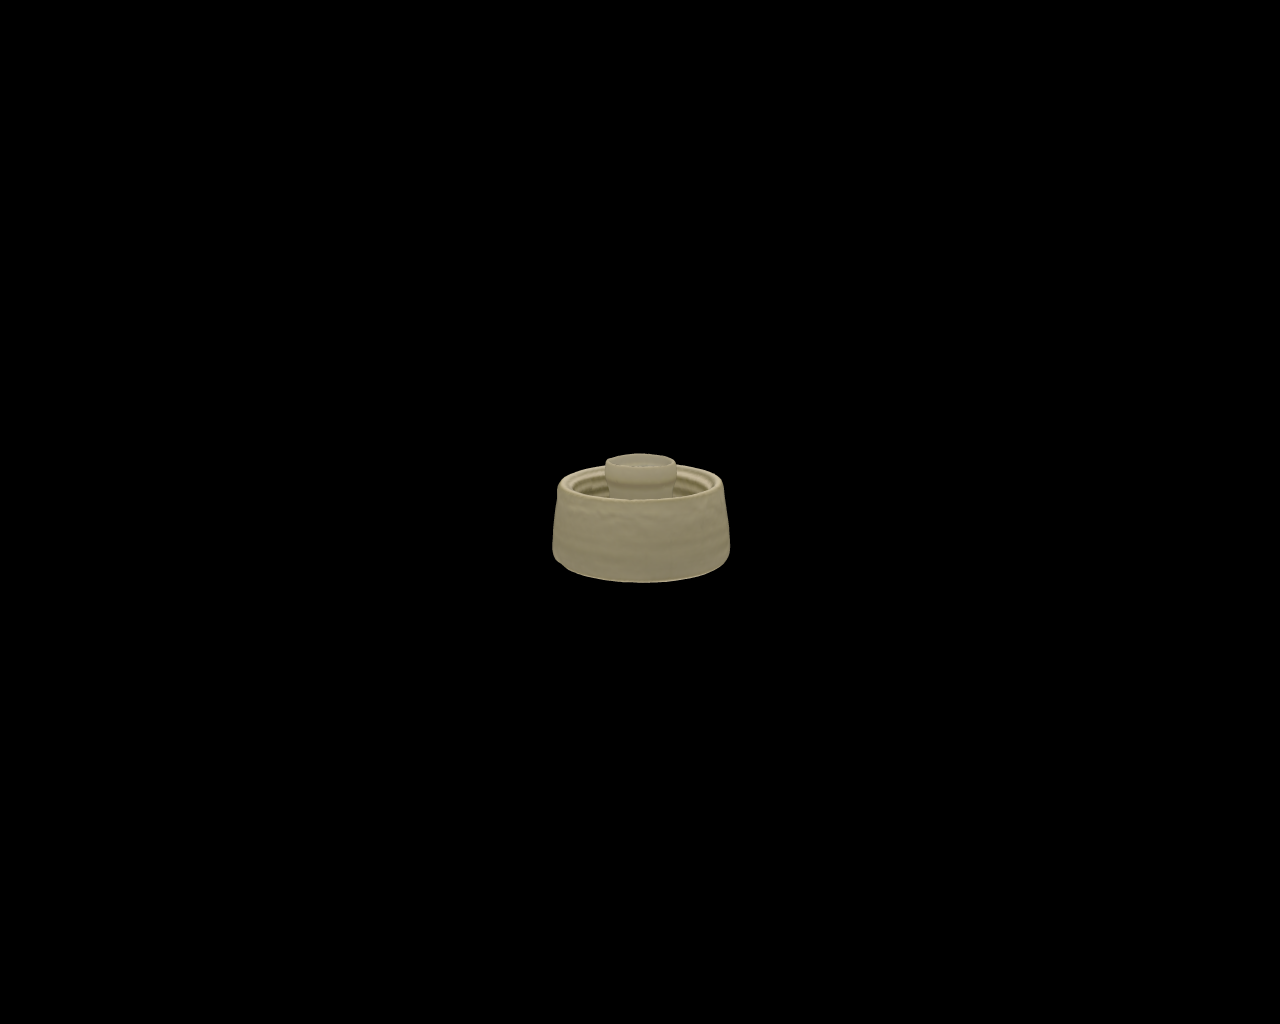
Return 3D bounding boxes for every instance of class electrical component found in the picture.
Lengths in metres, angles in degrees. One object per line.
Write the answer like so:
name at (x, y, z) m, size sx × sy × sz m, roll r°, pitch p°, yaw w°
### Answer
electrical component at (0.001, -0.003, 0.650) m, size 0.108 × 0.060 × 0.108 m, roll 0°, pitch 15°, yaw 0°
